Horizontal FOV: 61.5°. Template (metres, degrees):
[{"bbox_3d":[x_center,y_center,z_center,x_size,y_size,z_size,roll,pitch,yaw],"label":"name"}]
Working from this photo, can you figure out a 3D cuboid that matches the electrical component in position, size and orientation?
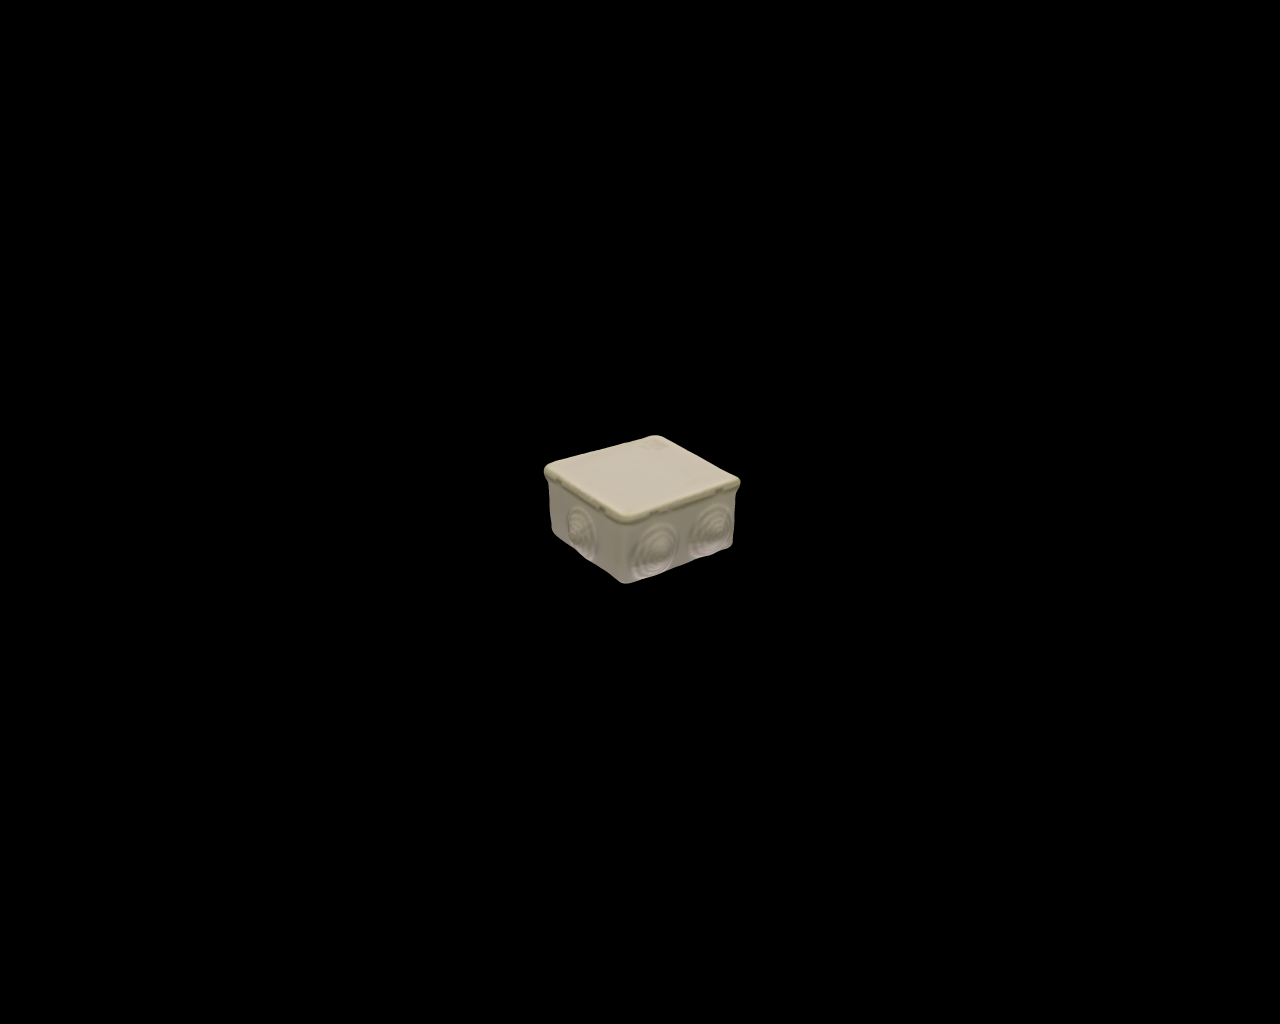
[{"bbox_3d":[0.001,-0.003,0.650,0.100,0.048,0.100,-18,32,-31],"label":"electrical component"}]
